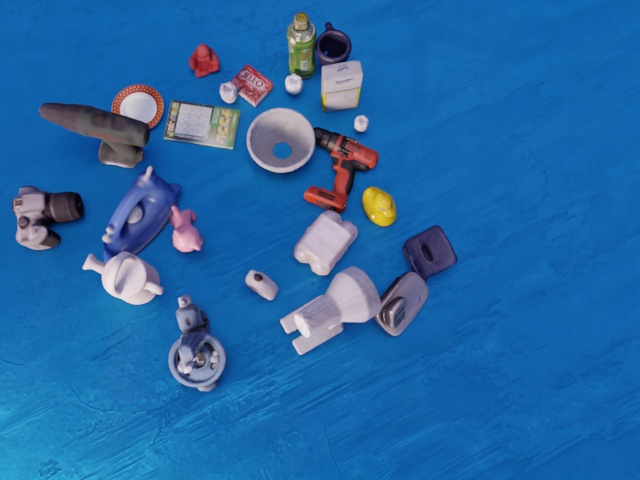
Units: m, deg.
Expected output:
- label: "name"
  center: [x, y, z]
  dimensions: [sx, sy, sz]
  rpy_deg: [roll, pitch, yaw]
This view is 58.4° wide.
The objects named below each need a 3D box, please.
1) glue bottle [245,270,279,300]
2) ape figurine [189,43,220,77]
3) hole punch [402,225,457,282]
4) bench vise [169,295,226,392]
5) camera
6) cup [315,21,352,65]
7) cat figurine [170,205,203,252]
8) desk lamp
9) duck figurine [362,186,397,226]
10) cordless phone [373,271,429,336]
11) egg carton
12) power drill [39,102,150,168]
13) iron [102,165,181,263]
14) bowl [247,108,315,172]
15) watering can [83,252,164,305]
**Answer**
- label: "glue bottle"
  center: [-0.134, 0.094, 1.281]
  dimensions: [0.078, 0.173, 0.037]
  rpy_deg: [30, 78, 6]
- label: "ape figurine"
  center: [-0.293, -0.464, 1.451]
  dimensions: [0.078, 0.092, 0.076]
  rpy_deg: [17, 77, 3]
- label: "hole punch"
  center: [0.257, 0.034, 1.349]
  dimensions: [0.101, 0.091, 0.108]
  rpy_deg: [-25, 78, -7]
- label: "bench vise"
  center: [-0.283, 0.223, 1.222]
  dimensions: [0.121, 0.220, 0.207]
  rpy_deg: [-33, 79, -8]
- label: "camera"
  center: [-0.634, -0.061, 1.341]
  dimensions: [0.137, 0.101, 0.143]
  rpy_deg: [-7, 77, -3]
- label: "cup"
  center: [0.029, -0.486, 1.464]
  dimensions: [0.091, 0.095, 0.118]
  rpy_deg: [-12, 77, -4]
- label: "cat figurine"
  center: [-0.316, -0.022, 1.332]
  dimensions: [0.067, 0.118, 0.128]
  rpy_deg: [-21, 78, -6]
- label: "desk lamp"
  center: [0.020, 0.159, 1.249]
  dimensions: [0.203, 0.213, 0.118]
  rpy_deg: [-31, 79, -8]
- label: "duck figurine"
  center: [0.146, -0.089, 1.377]
  dimensions: [0.077, 0.086, 0.104]
  rpy_deg: [-32, 79, -8]
- label: "cordless phone"
  center: [0.188, 0.134, 1.274]
  dimensions: [0.094, 0.185, 0.148]
  rpy_deg: [36, 78, 7]
- label: "egg carton"
  center: [0.012, 0.005, 1.360]
  dimensions: [0.107, 0.069, 0.150]
  rpy_deg: [35, 78, 7]
- label: "power drill"
  center: [-0.501, -0.245, 1.333]
  dimensions: [0.229, 0.208, 0.076]
  rpy_deg: [8, 76, 1]
- label: "iron"
  center: [-0.437, -0.055, 1.324]
  dimensions: [0.118, 0.141, 0.258]
  rpy_deg: [30, 78, 6]
- label: "bowl"
  center: [-0.095, -0.235, 1.411]
  dimensions: [0.167, 0.075, 0.167]
  rpy_deg: [0, 77, -1]
- label: "watering can"
  center: [-0.434, 0.081, 1.264]
  dimensions: [0.173, 0.194, 0.101]
  rpy_deg: [-1, 76, -2]
